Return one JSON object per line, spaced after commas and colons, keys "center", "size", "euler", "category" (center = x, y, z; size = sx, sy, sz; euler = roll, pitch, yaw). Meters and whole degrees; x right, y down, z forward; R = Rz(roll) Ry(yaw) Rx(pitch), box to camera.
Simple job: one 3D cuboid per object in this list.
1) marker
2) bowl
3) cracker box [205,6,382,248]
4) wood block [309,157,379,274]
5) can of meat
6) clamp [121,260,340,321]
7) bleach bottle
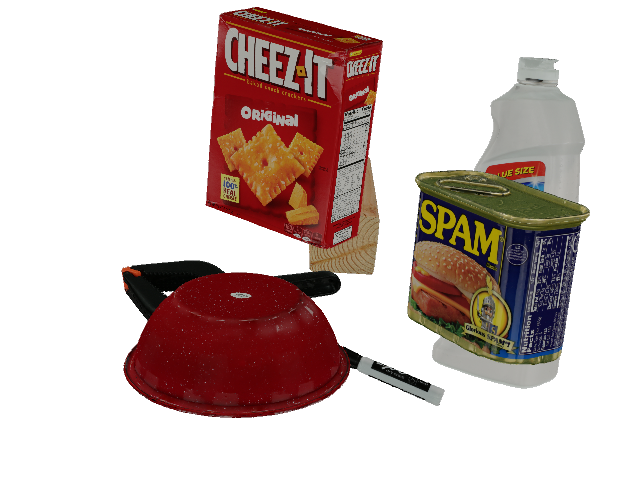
{"center": [0.071, 0.141, 1.115], "size": [0.121, 0.020, 0.020], "euler": [23, 4, 10], "category": "marker"}
{"center": [-0.058, 0.064, 0.754], "size": [0.162, 0.055, 0.162], "euler": [2, 19, -1], "category": "bowl"}
{"center": [-0.033, -0.116, 1.101], "size": [0.164, 0.214, 0.071], "euler": [21, 28, 30], "category": "cracker box"}
{"center": [0.030, -0.041, 1.529], "size": [0.091, 0.090, 0.206], "euler": [3, 28, -3], "category": "wood block"}
{"center": [0.094, 0.013, 0.593], "size": [0.057, 0.084, 0.102], "euler": [-6, 20, -32], "category": "can of meat"}
{"center": [-0.102, 0.068, 1.021], "size": [0.210, 0.036, 0.164], "euler": [10, 38, 14], "category": "clamp"}
{"center": [0.151, -0.017, 0.839], "size": [0.103, 0.251, 0.067], "euler": [14, 16, 39], "category": "bleach bottle"}
